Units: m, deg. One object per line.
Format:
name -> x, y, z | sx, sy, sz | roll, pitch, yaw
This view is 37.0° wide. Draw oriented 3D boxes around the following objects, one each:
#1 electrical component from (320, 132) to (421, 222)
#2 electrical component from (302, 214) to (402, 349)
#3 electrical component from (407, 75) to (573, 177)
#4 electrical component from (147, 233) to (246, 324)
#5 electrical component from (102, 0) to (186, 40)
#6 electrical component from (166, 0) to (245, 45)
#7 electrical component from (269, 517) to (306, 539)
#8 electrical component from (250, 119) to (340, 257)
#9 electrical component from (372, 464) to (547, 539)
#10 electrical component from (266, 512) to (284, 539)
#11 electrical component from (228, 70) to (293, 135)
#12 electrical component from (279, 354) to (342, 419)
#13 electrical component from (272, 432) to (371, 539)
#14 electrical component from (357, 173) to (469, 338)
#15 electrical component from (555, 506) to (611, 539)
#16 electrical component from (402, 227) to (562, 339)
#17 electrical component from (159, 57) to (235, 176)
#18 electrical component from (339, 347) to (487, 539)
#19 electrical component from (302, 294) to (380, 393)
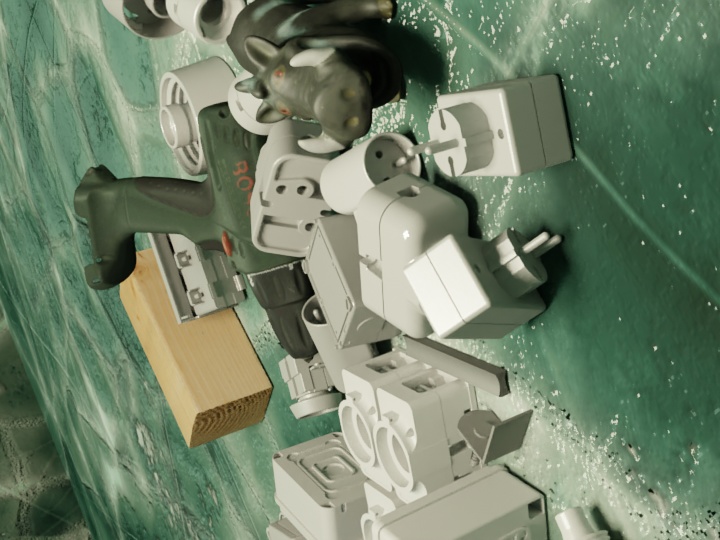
electrical component -> 0.012, -0.049, 0.747 | 0.077, 0.044, 0.079 | -17, 91, 65
electrical component -> 0.000, 0.000, 0.795 | 0.061, 0.061, 0.096 | 109, 144, -53
electrical component -> 0.063, -0.074, 0.587 | 0.066, 0.077, 0.047 | 10, 116, 62
electrical component -> -0.169, -0.014, 1.121 | 0.063, 0.079, 0.121 | -20, 88, 43
electrical component -> -0.180, -0.255, 0.946 | 0.064, 0.099, 0.099 | 48, 147, 29
electrical component -> -0.129, -0.222, 0.910 | 0.047, 0.055, 0.055 | 43, 143, 40
electrical component -> -0.040, 0.252, 1.000 | 0.062, 0.096, 0.061 | 3, 109, 64
electrical component -> -0.051, -0.066, 0.829 | 0.059, 0.054, 0.095 | -99, 23, -48
electrical component -> 0.071, 0.203, 0.724 | 0.056, 0.109, 0.108 | 26, 130, 55
electrical component -> -0.064, 0.258, 1.094 | 0.043, 0.062, 0.043 | 44, 144, 45
electrical component -> -0.070, -0.140, 0.845 | 0.047, 0.055, 0.055 | -28, 81, 61
electrical component -> -0.044, 0.102, 0.966 | 0.066, 0.048, 0.055 | 140, 117, -64
electrical component -> -0.021, 0.199, 0.947 | 0.113, 0.078, 0.057 | 30, 130, 55
electrical component -> 0.038, -0.007, 0.700 | 0.059, 0.054, 0.095 | 32, 138, 41
electrical component -> 0.137, 0.173, 0.644 | 0.048, 0.048, 0.062 | 116, 137, -57
electrical component -> 0.081, 0.001, 0.616 | 0.076, 0.083, 0.047 | -37, 69, 24
electrical component -> -0.152, -0.139, 1.003 | 0.108, 0.060, 0.108 | 43, 143, 46
electrical component -> 0.045, 0.164, 0.808 | 0.105, 0.060, 0.186 | 19, 124, 60
electrical component -> -0.015, 0.046, 0.862 | 0.079, 0.043, 0.077 | -102, -9, -53
